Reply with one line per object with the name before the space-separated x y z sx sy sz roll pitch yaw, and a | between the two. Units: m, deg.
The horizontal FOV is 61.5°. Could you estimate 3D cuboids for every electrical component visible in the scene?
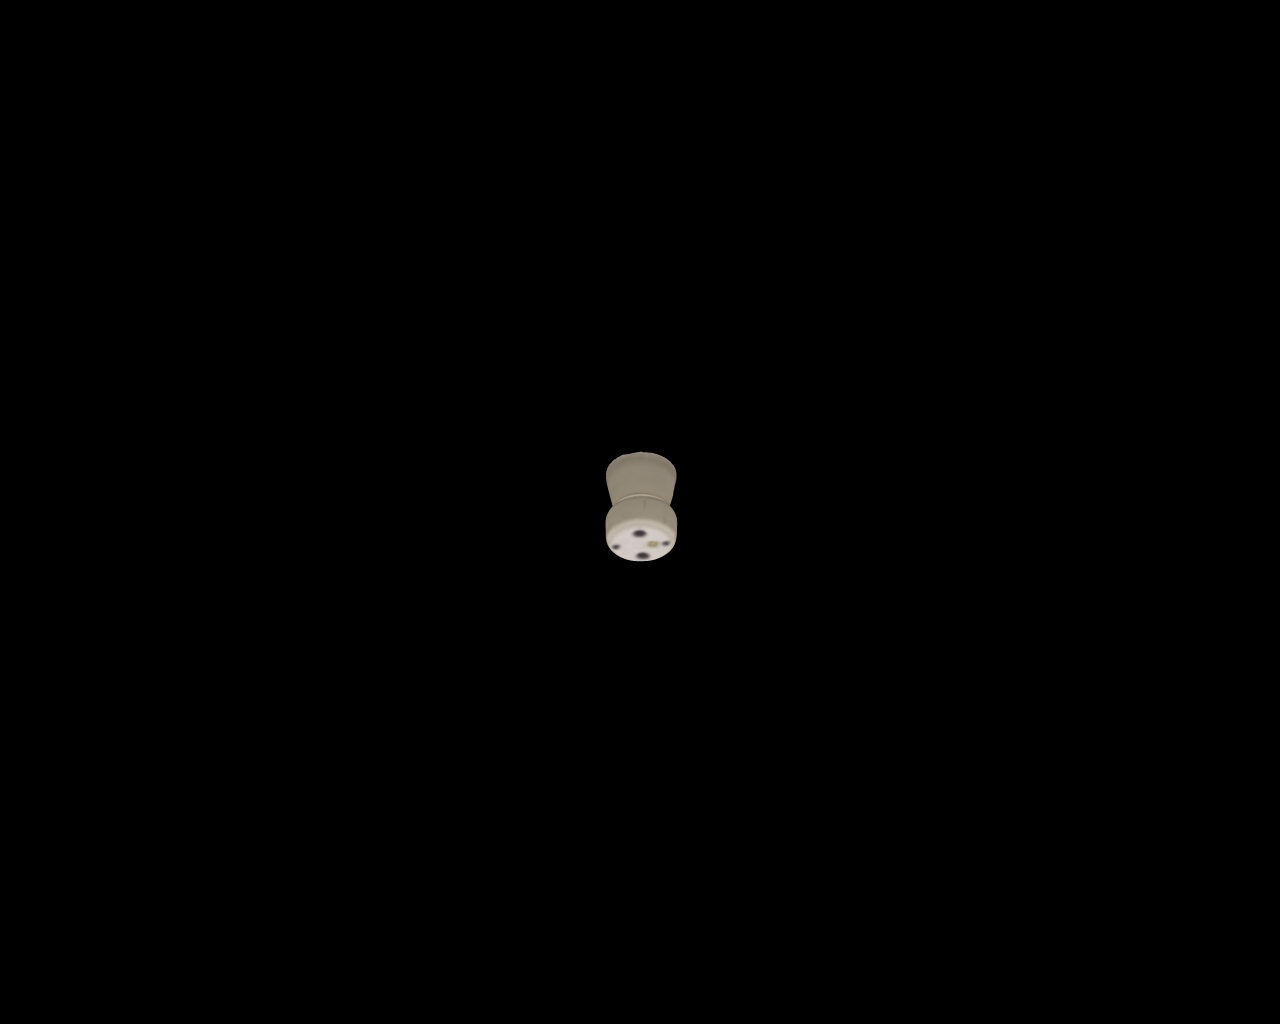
electrical component | 0.001 -0.003 0.650 0.045 0.055 0.044 0 -37 0
